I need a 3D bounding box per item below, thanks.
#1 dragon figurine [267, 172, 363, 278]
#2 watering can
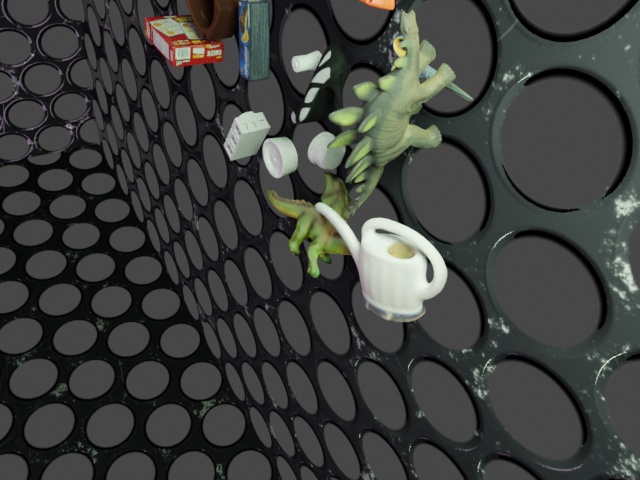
[{"bbox_3d":[0.004,-0.066,1.309,0.416,0.123,0.238,52,128,26],"label":"dragon figurine"},{"bbox_3d":[0.123,0.047,1.124,0.350,0.105,0.220,24,127,40],"label":"watering can"}]
